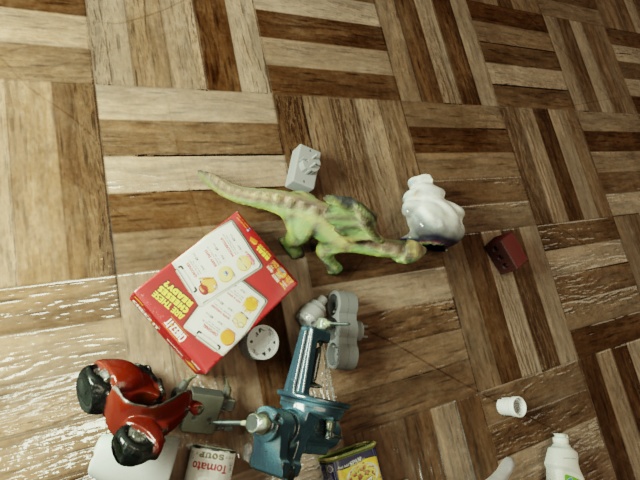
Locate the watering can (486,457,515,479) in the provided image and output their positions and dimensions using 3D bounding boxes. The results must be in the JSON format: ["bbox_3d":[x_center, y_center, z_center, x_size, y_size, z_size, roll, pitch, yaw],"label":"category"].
[{"bbox_3d":[0.214,0.496,0.870,0.223,0.102,0.355,35,57,-8],"label":"watering can"}]

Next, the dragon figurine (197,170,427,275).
[{"bbox_3d":[0.003,-0.044,0.876,0.408,0.240,0.124,25,69,-21],"label":"dragon figurine"}]

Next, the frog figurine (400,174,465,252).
[{"bbox_3d":[0.237,-0.063,1.077,0.137,0.122,0.161,7,81,-7],"label":"frog figurine"}]
